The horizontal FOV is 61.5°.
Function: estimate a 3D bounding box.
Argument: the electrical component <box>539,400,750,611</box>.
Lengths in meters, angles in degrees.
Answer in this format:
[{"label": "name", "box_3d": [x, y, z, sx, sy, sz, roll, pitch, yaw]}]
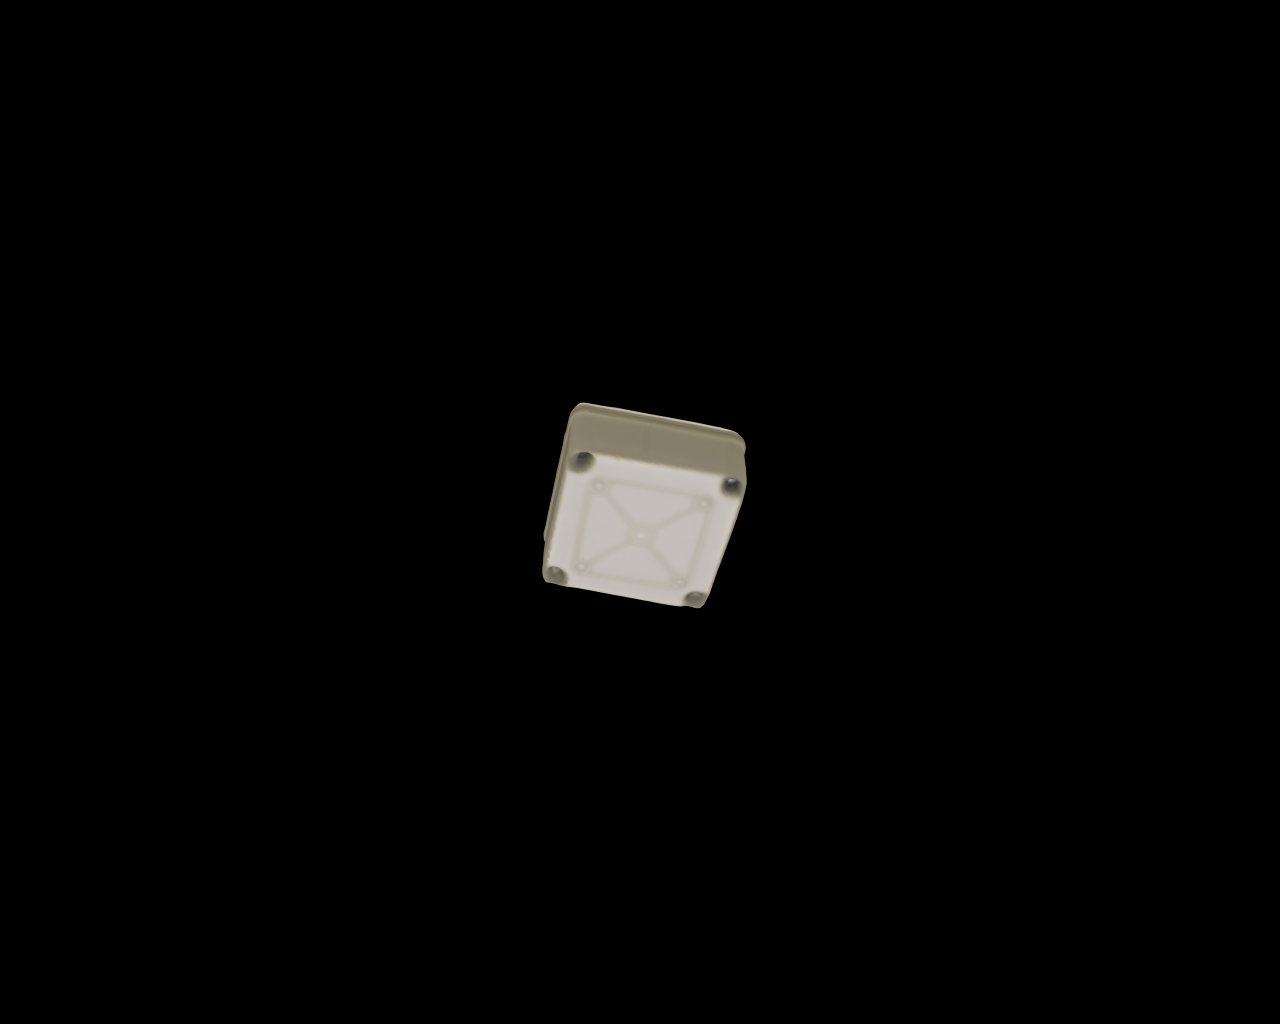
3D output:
[{"label": "electrical component", "box_3d": [0.001, -0.003, 0.650, 0.109, 0.108, 0.056, 10, 36, -8]}]
